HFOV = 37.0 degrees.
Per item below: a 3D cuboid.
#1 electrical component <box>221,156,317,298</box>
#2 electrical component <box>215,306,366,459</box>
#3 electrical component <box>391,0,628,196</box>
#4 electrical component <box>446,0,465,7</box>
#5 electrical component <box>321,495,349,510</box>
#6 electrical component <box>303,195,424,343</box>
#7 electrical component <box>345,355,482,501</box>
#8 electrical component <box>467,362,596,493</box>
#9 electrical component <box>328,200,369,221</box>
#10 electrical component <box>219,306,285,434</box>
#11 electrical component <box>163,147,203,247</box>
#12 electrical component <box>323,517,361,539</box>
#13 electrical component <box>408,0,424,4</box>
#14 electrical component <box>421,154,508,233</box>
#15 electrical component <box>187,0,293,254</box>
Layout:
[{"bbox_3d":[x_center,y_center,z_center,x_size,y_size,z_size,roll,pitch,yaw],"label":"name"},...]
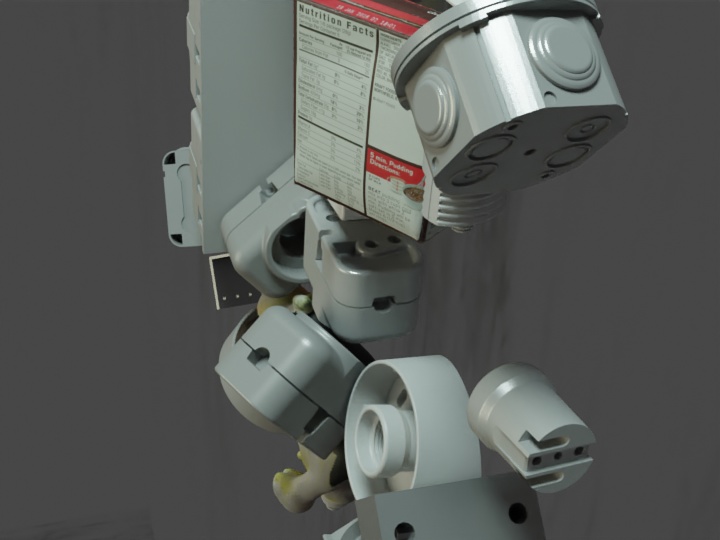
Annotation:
[{"bbox_3d":[-0.043,-0.030,0.726,0.054,0.095,0.059,43,-169,-36],"label":"electrical component"},{"bbox_3d":[-0.034,0.065,0.642,0.054,0.059,0.095,37,173,35],"label":"electrical component"},{"bbox_3d":[0.055,-0.065,0.398,0.080,0.080,0.051,122,135,-65],"label":"electrical component"},{"bbox_3d":[0.052,-0.146,0.404,0.099,0.064,0.099,174,90,-74],"label":"electrical component"},{"bbox_3d":[-0.015,0.152,0.794,0.078,0.040,0.040,102,156,-46],"label":"electrical component"},{"bbox_3d":[0.000,0.000,0.662,0.095,0.054,0.059,-118,27,-53],"label":"electrical component"},{"bbox_3d":[0.033,0.097,0.608,0.099,0.064,0.099,-16,72,63],"label":"electrical component"},{"bbox_3d":[0.073,0.067,0.458,0.046,0.040,0.040,-132,38,-55],"label":"electrical component"},{"bbox_3d":[0.002,-0.084,0.640,0.099,0.048,0.099,-123,32,-59],"label":"electrical component"},{"bbox_3d":[-0.057,0.073,0.820,0.064,0.099,0.099,122,140,-56],"label":"electrical component"},{"bbox_3d":[-0.094,-0.061,0.853,0.057,0.113,0.078,-72,-22,-82],"label":"electrical component"},{"bbox_3d":[0.027,0.195,0.606,0.063,0.079,0.121,59,178,-29],"label":"electrical component"},{"bbox_3d":[0.012,-0.201,0.549,0.074,0.052,0.138,154,109,-73],"label":"electrical component"},{"bbox_3d":[0.050,-0.053,0.483,0.043,0.043,0.081,-117,26,-52],"label":"electrical component"},{"bbox_3d":[-0.062,-0.110,0.743,0.060,0.105,0.186,-117,26,-52],"label":"electrical component"}]
